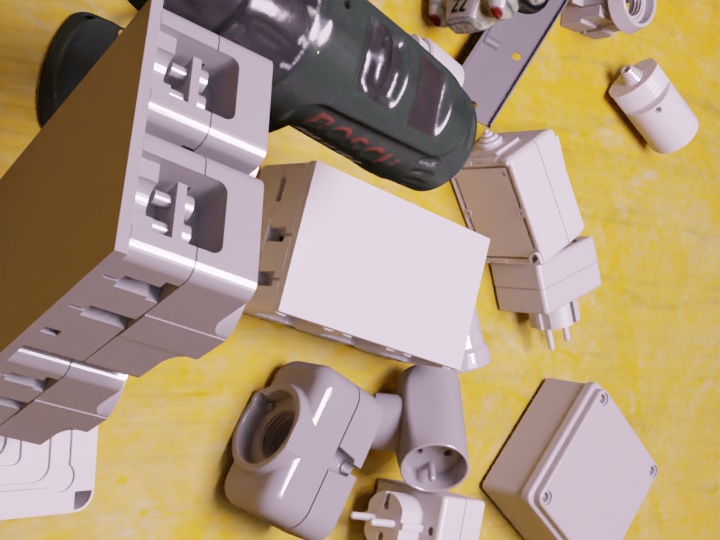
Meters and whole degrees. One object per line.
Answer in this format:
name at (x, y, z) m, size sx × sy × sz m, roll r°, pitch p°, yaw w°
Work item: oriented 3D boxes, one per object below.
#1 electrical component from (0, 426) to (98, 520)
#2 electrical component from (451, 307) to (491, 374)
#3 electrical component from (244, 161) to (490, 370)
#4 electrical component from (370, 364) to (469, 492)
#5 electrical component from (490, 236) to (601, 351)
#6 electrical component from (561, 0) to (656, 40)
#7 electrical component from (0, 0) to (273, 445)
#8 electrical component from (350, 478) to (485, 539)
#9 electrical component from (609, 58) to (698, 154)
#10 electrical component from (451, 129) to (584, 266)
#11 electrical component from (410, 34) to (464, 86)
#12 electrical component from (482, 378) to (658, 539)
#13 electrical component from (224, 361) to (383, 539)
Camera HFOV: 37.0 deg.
electrical component at (-0.189, 0.077, 0.514) m, size 0.113 × 0.057 × 0.078 m, roll 4°, pitch 90°, yaw -40°
electrical component at (0.066, 0.044, 0.738) m, size 0.040 × 0.040 × 0.046 m, roll -17°, pitch 98°, yaw -38°
electrical component at (0.000, 0.000, 0.665) m, size 0.150 × 0.062 × 0.089 m, roll 21°, pitch 79°, yaw -39°
electrical component at (0.028, 0.099, 0.694) m, size 0.079 × 0.077 × 0.043 m, roll 5°, pitch 125°, yaw -4°
electrical component at (0.141, 0.020, 0.794) m, size 0.066 × 0.047 × 0.076 m, roll -24°, pitch 107°, yaw -37°
electrical component at (0.191, -0.202, 0.819) m, size 0.066 × 0.055 × 0.048 m, roll 8°, pitch 87°, yaw -40°
electrical component at (-0.106, -0.007, 0.436) m, size 0.060 × 0.186 × 0.105 m, roll 21°, pitch 55°, yaw -31°
electrical component at (0.029, 0.163, 0.694) m, size 0.077 × 0.066 × 0.047 m, roll 17°, pitch 82°, yaw -39°
electrical component at (0.235, -0.135, 0.868) m, size 0.081 × 0.043 × 0.043 m, roll 41°, pitch 67°, yaw -33°
electrical component at (0.109, -0.058, 0.754) m, size 0.061 × 0.062 × 0.096 m, roll -36°, pitch 114°, yaw -33°
electrical component at (0.033, -0.134, 0.701) m, size 0.078 × 0.040 × 0.040 m, roll 31°, pitch 72°, yaw -36°
electrical component at (0.161, 0.156, 0.811) m, size 0.108 × 0.056 × 0.108 m, roll -53°, pitch 122°, yaw -25°
electrical component at (-0.036, 0.106, 0.645) m, size 0.059 × 0.054 × 0.095 m, roll 38°, pitch 68°, yaw -35°
